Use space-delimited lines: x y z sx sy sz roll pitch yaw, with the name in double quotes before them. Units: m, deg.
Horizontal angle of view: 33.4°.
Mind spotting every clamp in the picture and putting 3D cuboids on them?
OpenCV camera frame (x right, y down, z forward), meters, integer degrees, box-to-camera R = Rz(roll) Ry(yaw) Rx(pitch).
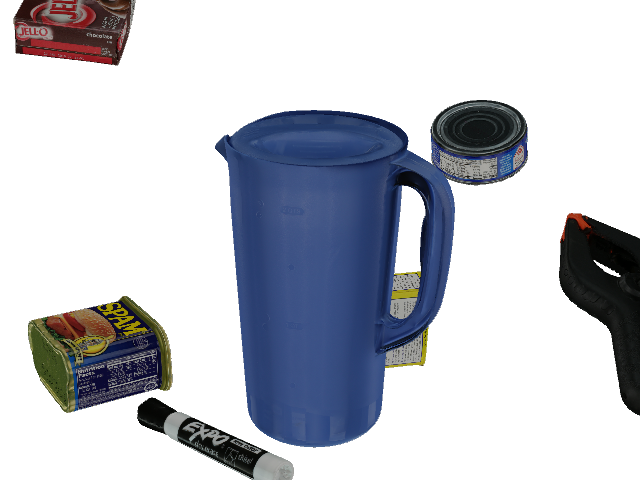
"clamp" 0.228 0.043 0.731 0.120 0.039 0.171 -3 45 -19

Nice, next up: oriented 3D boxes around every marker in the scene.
"marker" -0.067 0.120 0.639 0.121 0.020 0.020 16 10 38

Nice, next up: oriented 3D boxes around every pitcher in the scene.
"pitcher" 0.006 0.032 0.806 0.144 0.243 0.149 -8 24 -18

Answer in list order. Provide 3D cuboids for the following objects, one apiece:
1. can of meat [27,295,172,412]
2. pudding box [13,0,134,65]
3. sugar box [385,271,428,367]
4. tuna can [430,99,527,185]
"can of meat" -0.178 0.090 0.851 0.083 0.057 0.102 -12 23 -29
"pudding box" -0.214 -0.199 0.944 0.090 0.039 0.113 7 34 -5
"sugar box" 0.019 0.085 1.068 0.176 0.093 0.048 -3 27 -7
"tuna can" 0.140 -0.088 0.946 0.086 0.034 0.086 -5 40 5
